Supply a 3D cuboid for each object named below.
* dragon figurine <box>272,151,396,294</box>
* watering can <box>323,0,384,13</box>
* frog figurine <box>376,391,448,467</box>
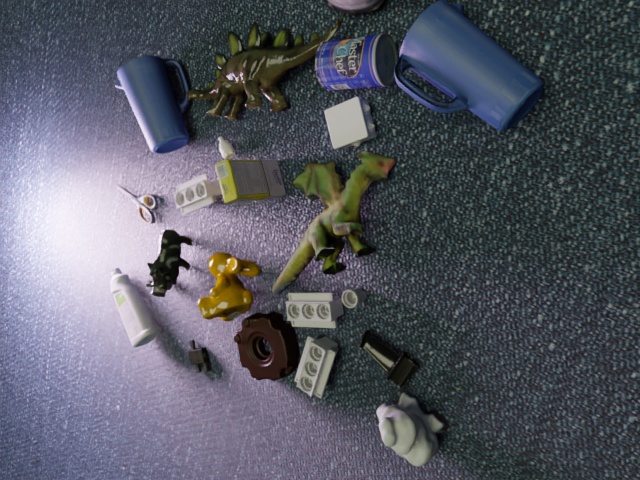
[{"bbox_3d":[0.004,-0.058,1.158,0.405,0.121,0.247,-30,61,30],"label":"dragon figurine"},{"bbox_3d":[0.066,-0.515,0.984,0.351,0.223,0.104,33,95,27],"label":"watering can"},{"bbox_3d":[0.166,0.391,1.033,0.121,0.160,0.139,-48,70,30],"label":"frog figurine"}]
